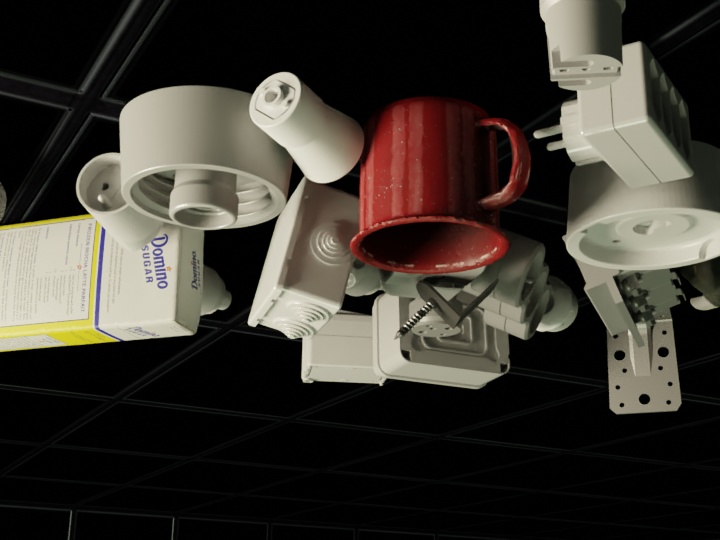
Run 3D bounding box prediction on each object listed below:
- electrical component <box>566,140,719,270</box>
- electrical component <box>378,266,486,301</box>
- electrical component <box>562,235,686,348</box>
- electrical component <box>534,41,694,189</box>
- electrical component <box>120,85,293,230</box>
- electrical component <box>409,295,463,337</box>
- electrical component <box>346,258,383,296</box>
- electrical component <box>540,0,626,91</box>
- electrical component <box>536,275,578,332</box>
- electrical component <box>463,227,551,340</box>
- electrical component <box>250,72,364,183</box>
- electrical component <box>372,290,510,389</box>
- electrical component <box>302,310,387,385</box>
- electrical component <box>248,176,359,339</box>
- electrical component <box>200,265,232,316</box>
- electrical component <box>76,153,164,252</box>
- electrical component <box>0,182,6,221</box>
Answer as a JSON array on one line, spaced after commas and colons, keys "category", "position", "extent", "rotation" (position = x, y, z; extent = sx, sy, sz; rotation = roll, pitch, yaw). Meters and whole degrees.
[{"category": "electrical component", "position": [0.183, -0.046, 0.678], "extent": [0.108, 0.060, 0.108], "rotation": [1, 161, 0]}, {"category": "electrical component", "position": [0.049, -0.015, 0.781], "extent": [0.059, 0.053, 0.095], "rotation": [6, 160, -14]}, {"category": "electrical component", "position": [0.199, 0.002, 0.798], "extent": [0.063, 0.078, 0.121], "rotation": [-24, 154, 13]}, {"category": "electrical component", "position": [0.136, -0.080, 0.602], "extent": [0.076, 0.047, 0.083], "rotation": [-11, 158, 30]}, {"category": "electrical component", "position": [-0.093, -0.059, 0.651], "extent": [0.108, 0.060, 0.108], "rotation": [1, 161, 0]}, {"category": "electrical component", "position": [0.063, 0.024, 0.890], "extent": [0.045, 0.055, 0.045], "rotation": [1, 161, 0]}, {"category": "electrical component", "position": [0.000, 0.000, 0.844], "extent": [0.043, 0.043, 0.062], "rotation": [-13, 158, 34]}, {"category": "electrical component", "position": [0.106, -0.113, 0.509], "extent": [0.040, 0.046, 0.040], "rotation": [1, 161, 0]}, {"category": "electrical component", "position": [0.168, 0.032, 0.931], "extent": [0.048, 0.048, 0.062], "rotation": [-10, 164, 28]}, {"category": "electrical component", "position": [0.105, 0.006, 0.848], "extent": [0.074, 0.052, 0.138], "rotation": [22, 167, 20]}, {"category": "electrical component", "position": [-0.032, -0.083, 0.612], "extent": [0.044, 0.044, 0.065], "rotation": [-10, 153, 28]}, {"category": "electrical component", "position": [0.071, 0.060, 0.960], "extent": [0.113, 0.078, 0.057], "rotation": [9, 156, -23]}, {"category": "electrical component", "position": [-0.006, 0.072, 1.024], "extent": [0.096, 0.061, 0.061], "rotation": [3, 161, -7]}, {"category": "electrical component", "position": [-0.036, -0.006, 0.747], "extent": [0.048, 0.099, 0.099], "rotation": [19, 157, -11]}, {"category": "electrical component", "position": [-0.133, 0.018, 0.900], "extent": [0.043, 0.043, 0.062], "rotation": [-10, 159, 29]}, {"category": "electrical component", "position": [-0.156, -0.042, 0.727], "extent": [0.043, 0.043, 0.081], "rotation": [-2, 161, 7]}, {"category": "electrical component", "position": [-0.310, -0.050, 0.698], "extent": [0.138, 0.052, 0.073], "rotation": [-4, 160, 12]}]
